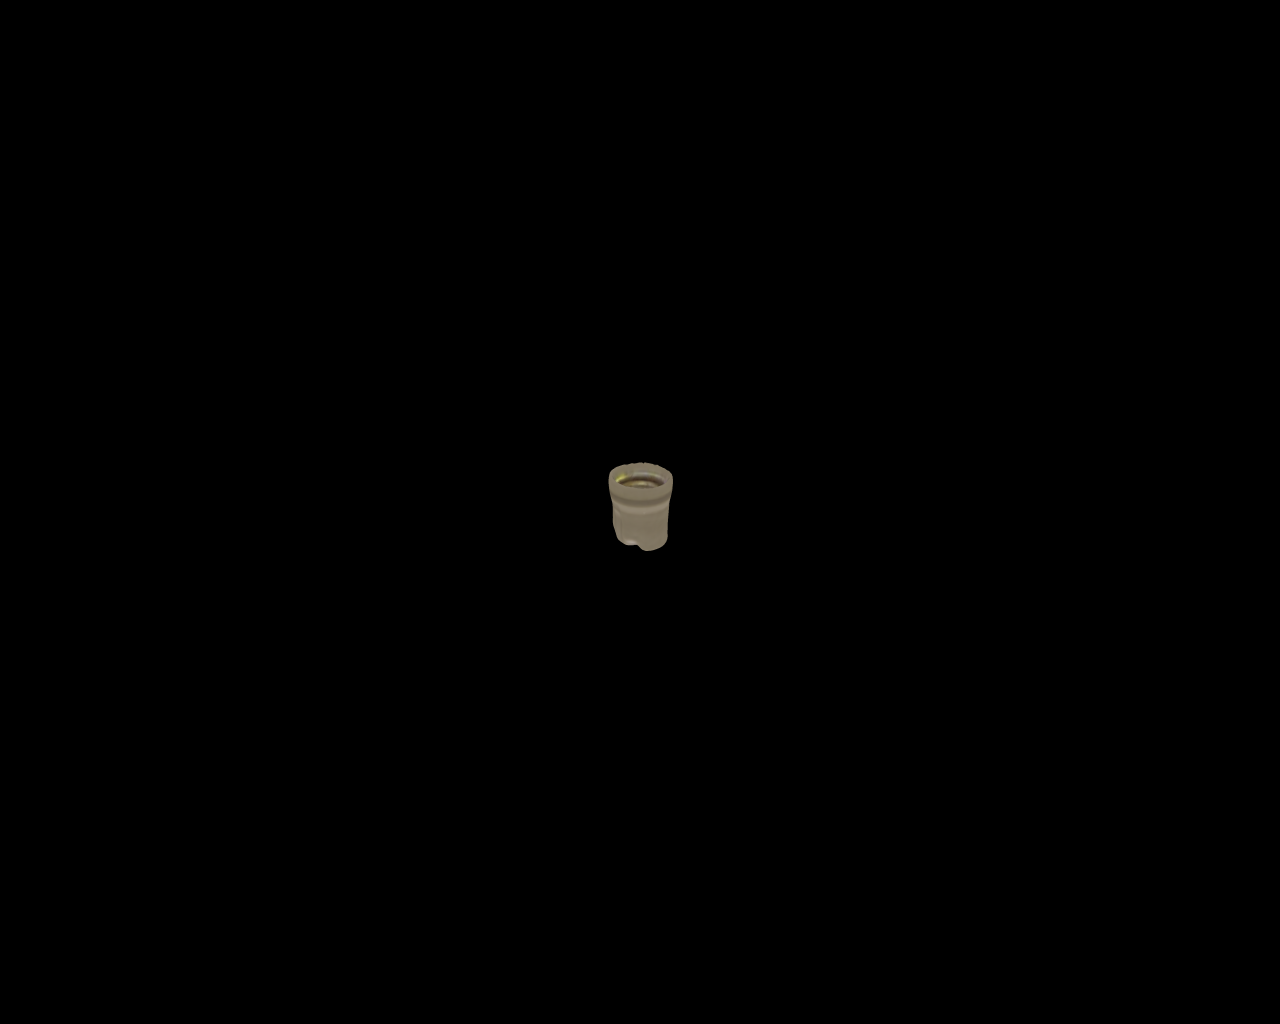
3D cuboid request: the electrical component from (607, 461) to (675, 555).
[{"bbox_3d":[0.001,-0.003,0.650,0.040,0.046,0.040,0,27,0],"label":"electrical component"}]
